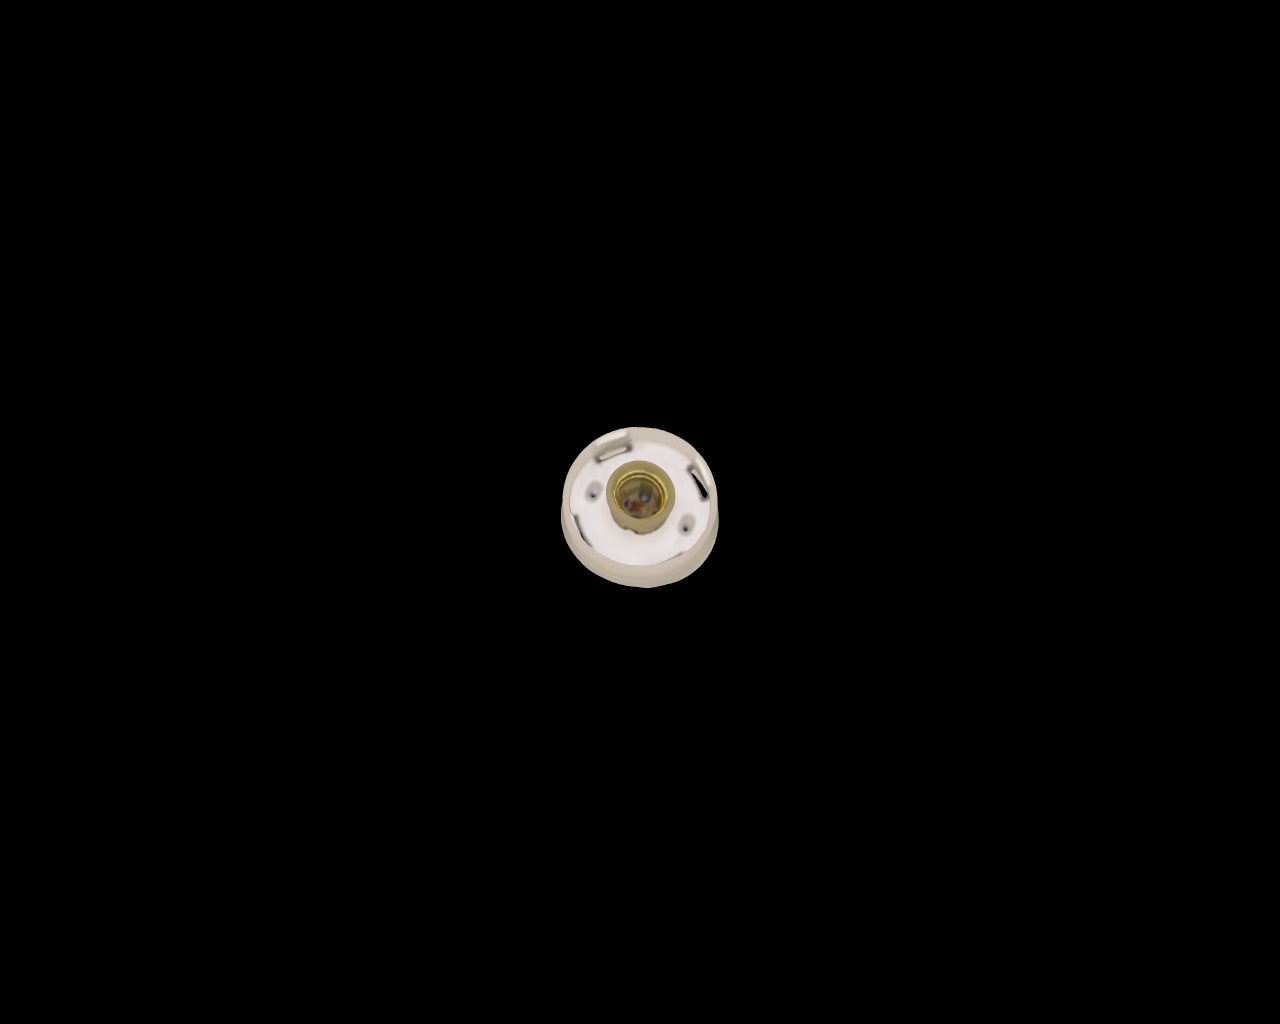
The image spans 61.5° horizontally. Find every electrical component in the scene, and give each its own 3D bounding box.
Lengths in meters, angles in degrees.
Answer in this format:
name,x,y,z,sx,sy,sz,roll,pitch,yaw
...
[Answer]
name,x,y,z,sx,sy,sz,roll,pitch,yaw
electrical component,0.001,-0.003,0.650,0.099,0.099,0.064,0,-20,0
